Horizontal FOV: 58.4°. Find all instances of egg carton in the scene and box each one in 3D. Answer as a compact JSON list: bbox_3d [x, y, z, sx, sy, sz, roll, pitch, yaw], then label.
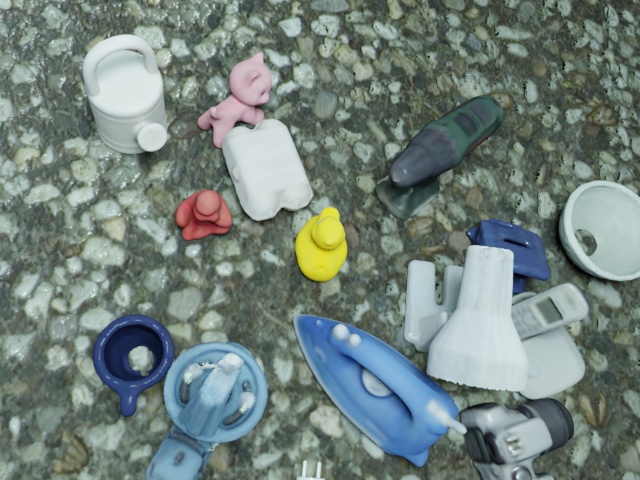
[{"bbox_3d":[-0.079,-0.104,0.842,0.107,0.069,0.150,-18,77,-17],"label":"egg carton"}]

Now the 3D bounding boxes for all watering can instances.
[{"bbox_3d":[-0.255,-0.197,0.767,0.173,0.194,0.101,40,68,3],"label":"watering can"}]

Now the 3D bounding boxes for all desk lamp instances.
[{"bbox_3d":[0.186,0.102,0.754,0.118,0.213,0.203,8,70,-9],"label":"desk lamp"}]

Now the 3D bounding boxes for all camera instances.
[{"bbox_3d":[0.283,0.280,0.776,0.137,0.100,0.143,-14,75,-16],"label":"camera"}]

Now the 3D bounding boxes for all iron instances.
[{"bbox_3d":[0.072,0.173,0.743,0.258,0.141,0.119,40,68,3],"label":"iron"}]

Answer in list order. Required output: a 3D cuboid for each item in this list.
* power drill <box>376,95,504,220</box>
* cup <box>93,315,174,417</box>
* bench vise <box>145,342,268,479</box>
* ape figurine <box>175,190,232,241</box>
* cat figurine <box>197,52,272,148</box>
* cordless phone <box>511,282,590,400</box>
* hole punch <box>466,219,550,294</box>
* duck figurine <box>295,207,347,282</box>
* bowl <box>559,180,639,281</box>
[{"bbox_3d":[0.157,-0.110,0.821,0.230,0.208,0.075,-40,83,-21],"label":"power drill"},{"bbox_3d":[-0.226,0.158,0.707,0.092,0.095,0.118,3,71,-11],"label":"cup"},{"bbox_3d":[-0.123,0.206,0.646,0.121,0.219,0.207,12,69,-8],"label":"bench vise"},{"bbox_3d":[-0.157,-0.041,0.791,0.078,0.092,0.076,25,68,-3],"label":"ape figurine"},{"bbox_3d":[-0.119,-0.212,0.844,0.067,0.117,0.128,44,68,5],"label":"cat figurine"},{"bbox_3d":[0.316,0.136,0.786,0.094,0.185,0.147,-30,80,-20],"label":"cordless phone"},{"bbox_3d":[0.285,0.018,0.870,0.109,0.091,0.101,15,69,-7],"label":"hole punch"},{"bbox_3d":[0.007,0.003,0.816,0.077,0.086,0.104,11,70,-9],"label":"duck figurine"},{"bbox_3d":[0.450,-0.007,0.924,0.167,0.074,0.167,4,71,-11],"label":"bowl"}]
